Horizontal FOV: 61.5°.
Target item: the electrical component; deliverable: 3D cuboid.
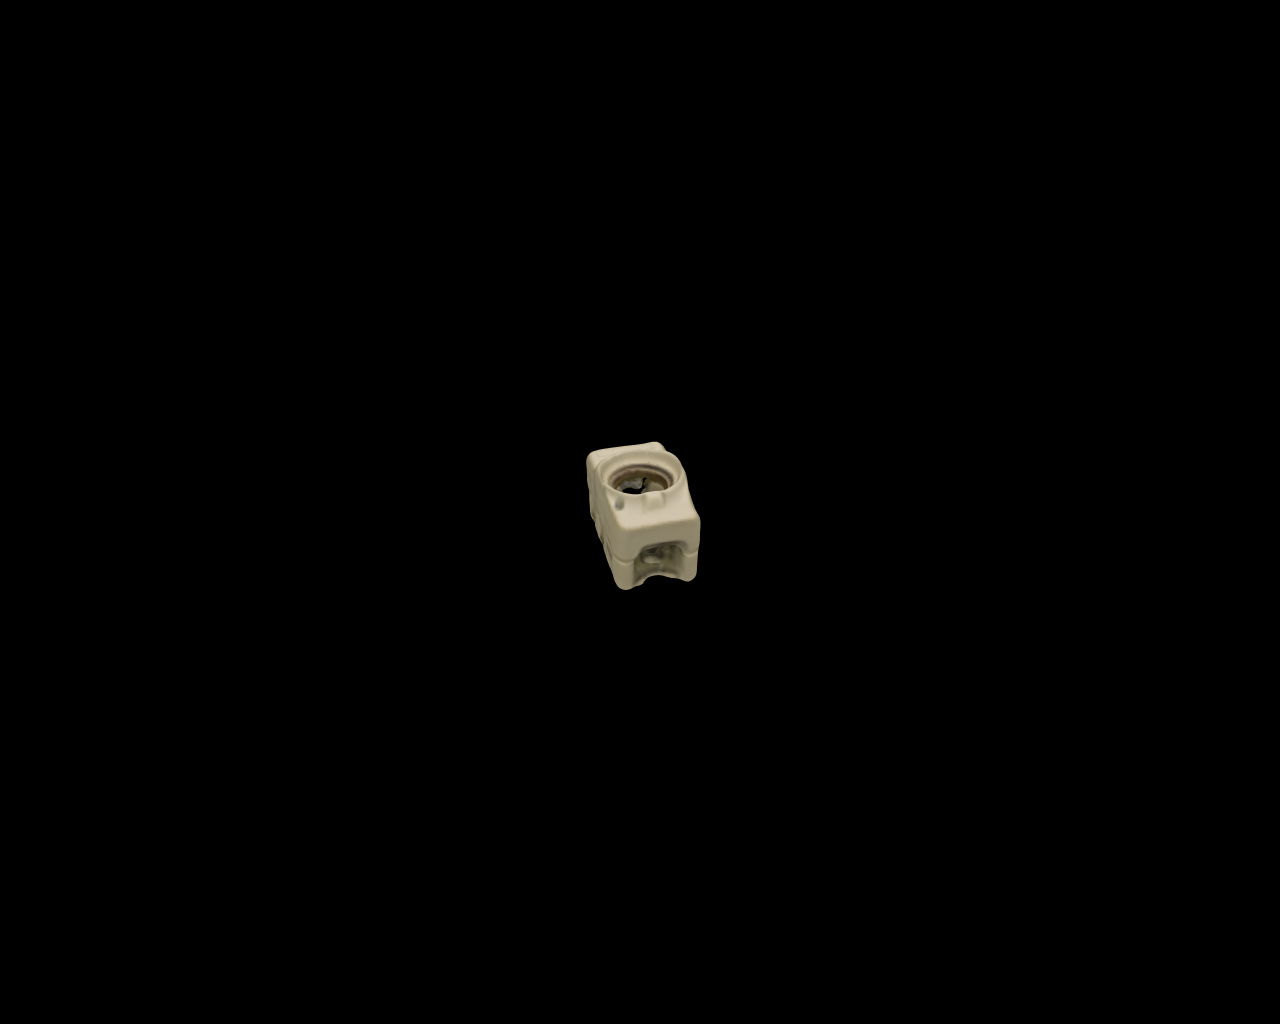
[{"bbox_3d":[0.001,-0.003,0.650,0.050,0.055,0.090,-8,36,-11],"label":"electrical component"}]
